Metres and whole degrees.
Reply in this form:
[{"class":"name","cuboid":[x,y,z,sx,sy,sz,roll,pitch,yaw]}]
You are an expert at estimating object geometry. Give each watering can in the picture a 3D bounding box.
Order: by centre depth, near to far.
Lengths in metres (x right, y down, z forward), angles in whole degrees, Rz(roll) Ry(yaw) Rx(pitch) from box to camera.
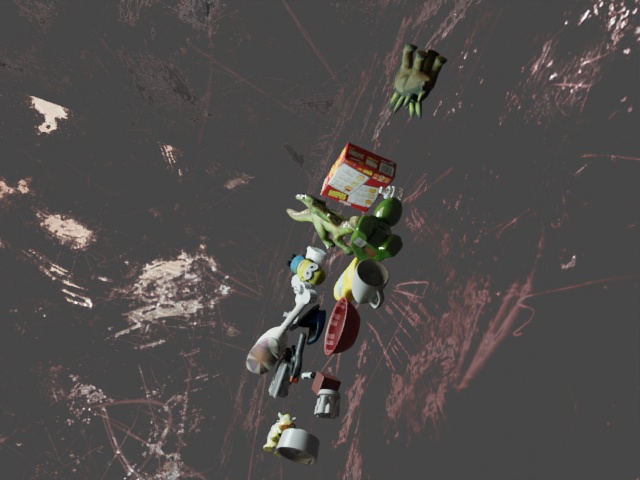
[{"class":"watering can","cuboid":[-0.164,0.372,1.937,0.345,0.104,0.225,-56,-4,10]}]

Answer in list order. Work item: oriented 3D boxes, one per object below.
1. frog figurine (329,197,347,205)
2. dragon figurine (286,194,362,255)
[{"class":"frog figurine","cuboid":[0.118,-0.191,1.835,0.160,0.121,0.139,9,67,43]},{"class":"dragon figurine","cuboid":[0.005,-0.082,1.621,0.124,0.413,0.238,-58,-33,-18]}]
